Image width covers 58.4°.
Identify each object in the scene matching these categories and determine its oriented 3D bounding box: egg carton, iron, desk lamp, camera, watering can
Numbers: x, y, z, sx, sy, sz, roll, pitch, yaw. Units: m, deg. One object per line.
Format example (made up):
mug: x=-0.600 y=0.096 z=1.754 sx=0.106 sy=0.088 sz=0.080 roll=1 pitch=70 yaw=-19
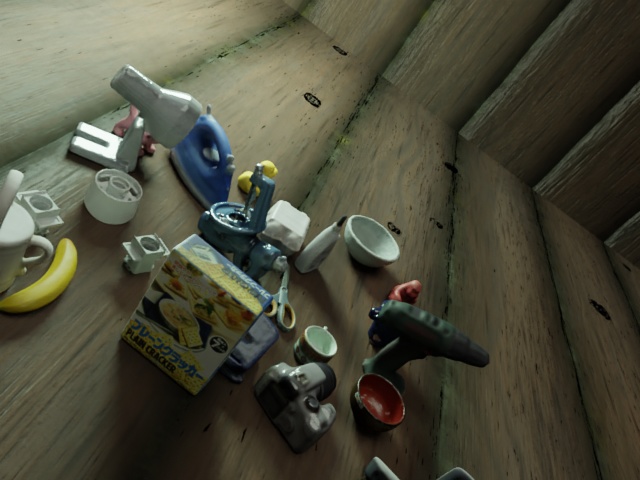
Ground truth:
egg carton: x=-0.083 y=-0.029 z=1.354 sx=0.107 sy=0.069 sz=0.150 roll=33 pitch=31 yaw=-10
iron: x=-0.246 y=-0.188 z=1.320 sx=0.119 sy=0.141 sz=0.257 roll=3 pitch=46 yaw=-45
desk lamp: x=-0.376 y=-0.243 z=1.184 sx=0.204 sy=0.213 sz=0.117 roll=22 pitch=34 yaw=-26
camera: x=-0.017 y=0.268 z=0.998 sx=0.137 sy=0.100 sz=0.143 roll=-10 pitch=56 yaw=-52
watering can: x=-0.467 y=-0.018 z=0.805 sx=0.173 sy=0.194 sz=0.100 roll=8 pitch=42 yaw=-41

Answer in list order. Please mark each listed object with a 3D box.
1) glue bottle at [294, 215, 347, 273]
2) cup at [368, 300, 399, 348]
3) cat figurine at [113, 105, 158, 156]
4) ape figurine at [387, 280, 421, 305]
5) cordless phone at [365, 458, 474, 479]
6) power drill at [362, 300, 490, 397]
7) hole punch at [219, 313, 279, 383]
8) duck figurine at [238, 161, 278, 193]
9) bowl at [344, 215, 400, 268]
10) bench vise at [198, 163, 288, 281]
glue bottle: x=0.012 y=0.005 z=1.309 sx=0.037 sy=0.173 sz=0.078 roll=49 pitch=32 yaw=17
cup: x=0.140 y=0.192 z=1.274 sx=0.118 sy=0.095 sz=0.091 roll=18 pitch=36 yaw=-31
cat figurine: x=-0.386 y=-0.255 z=1.283 sx=0.127 sy=0.117 sz=0.067 roll=43 pitch=31 yaw=8
ape figurine: x=0.217 y=0.137 z=1.433 sx=0.078 sy=0.092 sz=0.076 roll=22 pitch=34 yaw=-27
cordless phone: x=0.161 y=0.398 z=0.933 sx=0.147 sy=0.185 sz=0.094 roll=44 pitch=31 yaw=9
power drill: x=0.195 y=0.232 z=1.167 sx=0.230 sy=0.208 sz=0.076 roll=37 pitch=30 yaw=-3
hole punch: x=-0.140 y=0.174 z=1.001 sx=0.108 sy=0.091 sz=0.101 roll=42 pitch=30 yaw=6
duck figurine: x=-0.150 y=-0.162 z=1.444 sx=0.105 sy=0.086 sz=0.077 roll=-9 pitch=55 yaw=-52
bowl: x=0.124 y=0.017 z=1.511 sx=0.168 sy=0.074 sz=0.167 roll=27 pitch=32 yaw=-19
bench vise: x=-0.128 y=-0.035 z=1.166 sx=0.207 sy=0.219 sz=0.121 roll=36 pitch=30 yaw=-4
